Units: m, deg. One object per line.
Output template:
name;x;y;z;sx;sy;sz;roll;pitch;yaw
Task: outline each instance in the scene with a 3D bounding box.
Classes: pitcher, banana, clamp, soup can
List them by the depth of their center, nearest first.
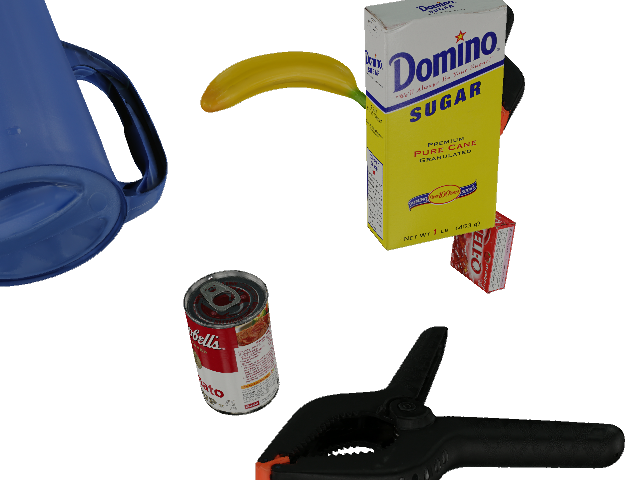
clamp;0.048;0.107;0.628;0.209;0.036;0.165;-10;24;-27
pitcher;-0.220;-0.100;0.755;0.145;0.243;0.149;-31;-30;15
soup can;-0.071;0.084;0.873;0.068;0.102;0.068;-4;37;3
clamp;0.130;-0.164;0.981;0.120;0.171;0.039;-2;-44;-1
banana;-0.039;-0.166;1.106;0.197;0.070;0.037;-7;-41;-28

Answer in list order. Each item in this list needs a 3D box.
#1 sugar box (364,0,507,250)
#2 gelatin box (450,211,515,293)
sugar box;0.081;-0.085;0.766;0.093;0.176;0.048;-13;35;-15
gelatin box;0.186;0.005;1.235;0.030;0.089;0.073;-13;32;-28
